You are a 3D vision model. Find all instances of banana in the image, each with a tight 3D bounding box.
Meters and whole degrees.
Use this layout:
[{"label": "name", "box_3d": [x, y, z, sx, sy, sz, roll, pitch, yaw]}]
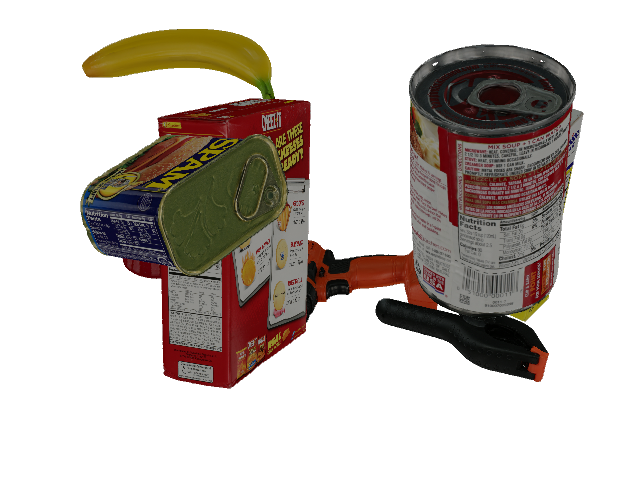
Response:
[{"label": "banana", "box_3d": [-0.126, -0.171, 1.001, 0.198, 0.037, 0.069, 9, 45, 18]}]

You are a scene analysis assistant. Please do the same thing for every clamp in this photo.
[{"label": "clamp", "box_3d": [0.152, 0.081, 1.032, 0.172, 0.039, 0.120, 26, 37, 31]}]

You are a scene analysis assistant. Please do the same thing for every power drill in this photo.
[{"label": "power drill", "box_3d": [0.040, 0.053, 1.221, 0.188, 0.057, 0.184, 0, 28, 9]}]

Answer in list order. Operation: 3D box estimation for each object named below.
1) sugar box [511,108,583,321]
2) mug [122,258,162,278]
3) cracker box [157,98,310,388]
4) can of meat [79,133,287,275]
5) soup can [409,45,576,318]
[{"label": "sugar box", "box_3d": [0.140, -0.030, 0.826, 0.093, 0.176, 0.048, 24, 45, 28]}, {"label": "mug", "box_3d": [-0.183, -0.016, 1.178, 0.093, 0.081, 0.117, -13, 32, -30]}, {"label": "cracker box", "box_3d": [-0.070, -0.005, 0.893, 0.072, 0.214, 0.164, 5, 14, 21]}, {"label": "can of meat", "box_3d": [-0.085, -0.026, 0.659, 0.084, 0.057, 0.101, 7, 34, 41]}, {"label": "soup can", "box_3d": [0.074, -0.024, 0.468, 0.068, 0.102, 0.068, -4, 39, 3]}]
